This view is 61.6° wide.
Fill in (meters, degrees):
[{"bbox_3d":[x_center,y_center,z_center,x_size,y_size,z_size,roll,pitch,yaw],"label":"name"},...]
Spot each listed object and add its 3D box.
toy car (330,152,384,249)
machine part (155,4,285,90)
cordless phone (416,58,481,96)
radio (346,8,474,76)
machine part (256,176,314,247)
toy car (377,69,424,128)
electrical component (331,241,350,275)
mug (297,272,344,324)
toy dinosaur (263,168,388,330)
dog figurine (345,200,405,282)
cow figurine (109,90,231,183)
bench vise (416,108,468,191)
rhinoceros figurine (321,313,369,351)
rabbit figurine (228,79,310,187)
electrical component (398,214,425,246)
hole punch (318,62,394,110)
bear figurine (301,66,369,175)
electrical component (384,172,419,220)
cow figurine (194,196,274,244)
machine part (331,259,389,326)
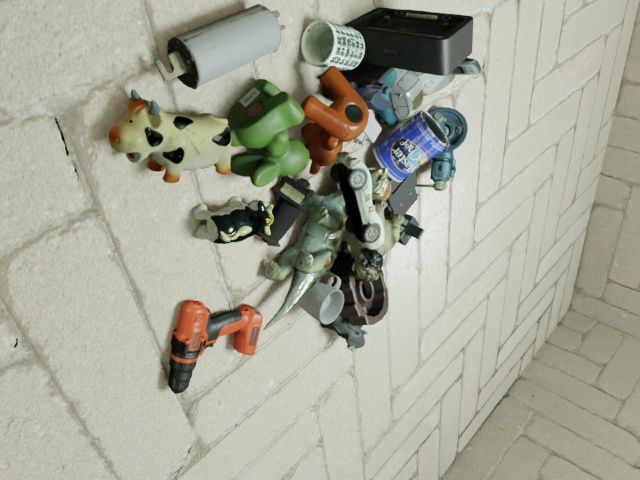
[{"bbox_3d":[0.073,-0.074,1.019,0.056,0.074,0.201,-27,119,-19],"label":"toy car"},{"bbox_3d":[-0.144,-0.299,0.827,0.243,0.079,0.079,-39,136,-32],"label":"machine part"},{"bbox_3d":[0.290,-0.384,1.219,0.146,0.184,0.088,28,83,-53],"label":"cordless phone"},{"bbox_3d":[0.172,-0.388,1.037,0.131,0.230,0.073,-42,140,-32],"label":"radio"},{"bbox_3d":[-0.074,-0.054,1.064,0.138,0.084,0.039,-61,169,9],"label":"machine part"},{"bbox_3d":[0.175,-0.320,1.184,0.109,0.103,0.161,-46,138,-22],"label":"toy car"},{"bbox_3d":[0.052,0.051,1.313,0.063,0.021,0.093,-38,135,-32],"label":"electrical component"},{"bbox_3d":[-0.007,0.120,1.210,0.080,0.107,0.109,29,83,-54],"label":"mug"},{"bbox_3d":[-0.001,0.004,1.151,0.192,0.131,0.404,13,107,-55],"label":"toy dinosaur"},{"bbox_3d":[0.126,0.027,1.245,0.172,0.121,0.190,31,54,-41],"label":"dog figurine"},{"bbox_3d":[-0.220,-0.156,0.811,0.195,0.086,0.127,-14,127,-43],"label":"cow figurine"},{"bbox_3d":[0.302,-0.244,1.351,0.240,0.129,0.223,31,77,-71],"label":"bench vise"},{"bbox_3d":[0.058,0.200,1.332,0.073,0.112,0.190,-50,133,-23],"label":"rhinoceros figurine"},{"bbox_3d":[-0.080,-0.165,0.944,0.159,0.121,0.170,-51,139,-8],"label":"rabbit figurine"},{"bbox_3d":[0.222,-0.029,1.394,0.075,0.119,0.047,-59,143,-12],"label":"electrical component"},{"bbox_3d":[0.078,-0.294,1.063,0.116,0.142,0.092,-45,144,-42],"label":"hole punch"},{"bbox_3d":[0.008,-0.217,1.026,0.132,0.196,0.120,38,68,-14],"label":"bear figurine"},{"bbox_3d":[0.192,-0.123,1.355,0.115,0.058,0.134,-52,142,-19],"label":"electrical component"},{"bbox_3d":[-0.135,-0.036,0.972,0.167,0.098,0.068,-18,117,-44],"label":"cow figurine"},{"bbox_3d":[0.099,0.120,1.288,0.179,0.056,0.179,23,61,-48],"label":"machine part"}]
